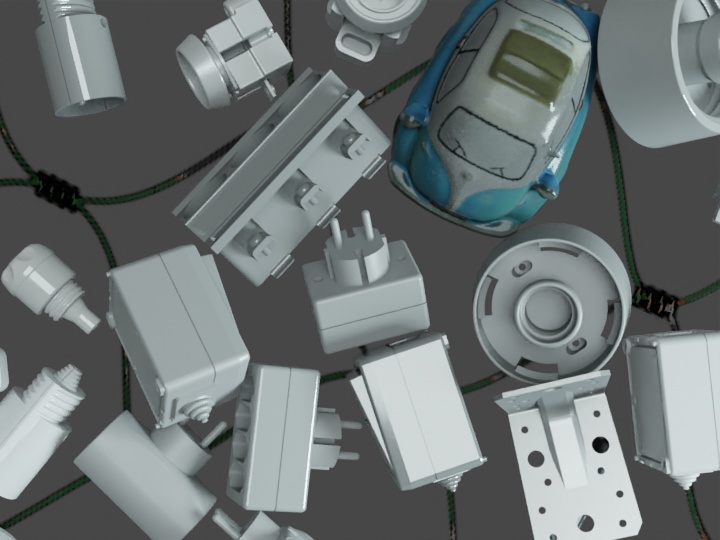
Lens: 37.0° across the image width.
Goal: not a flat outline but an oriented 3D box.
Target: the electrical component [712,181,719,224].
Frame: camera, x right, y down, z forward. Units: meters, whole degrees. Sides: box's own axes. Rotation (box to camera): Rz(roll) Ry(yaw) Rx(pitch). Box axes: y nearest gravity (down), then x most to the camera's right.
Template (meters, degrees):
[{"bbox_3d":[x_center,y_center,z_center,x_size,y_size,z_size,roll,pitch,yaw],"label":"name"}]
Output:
[{"bbox_3d":[0.294,-0.046,0.670,0.121,0.063,0.078,22,86,-3],"label":"electrical component"}]

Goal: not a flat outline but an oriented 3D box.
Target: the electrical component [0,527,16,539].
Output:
[{"bbox_3d":[-0.254,0.152,0.598,0.060,0.105,0.186,-42,91,-5],"label":"electrical component"}]

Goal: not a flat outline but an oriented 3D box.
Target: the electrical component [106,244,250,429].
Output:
[{"bbox_3d":[-0.100,0.042,0.619,0.061,0.061,0.096,-21,68,-22],"label":"electrical component"}]

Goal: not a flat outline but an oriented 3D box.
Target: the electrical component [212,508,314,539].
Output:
[{"bbox_3d":[-0.055,0.167,0.628,0.079,0.077,0.043,42,85,-1],"label":"electrical component"}]

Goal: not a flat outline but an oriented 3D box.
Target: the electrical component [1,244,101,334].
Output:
[{"bbox_3d":[-0.182,0.014,0.645,0.061,0.035,0.035,42,85,-4],"label":"electrical component"}]

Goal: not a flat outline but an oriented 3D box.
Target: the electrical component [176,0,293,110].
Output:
[{"bbox_3d":[-0.078,-0.128,0.653,0.055,0.048,0.066,-31,90,-13],"label":"electrical component"}]

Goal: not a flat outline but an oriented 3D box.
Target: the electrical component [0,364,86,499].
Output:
[{"bbox_3d":[-0.194,0.090,0.636,0.043,0.043,0.081,39,85,-2],"label":"electrical component"}]

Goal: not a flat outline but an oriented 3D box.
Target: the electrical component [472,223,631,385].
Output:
[{"bbox_3d":[0.118,0.022,0.662,0.099,0.064,0.099,1,97,11],"label":"electrical component"}]

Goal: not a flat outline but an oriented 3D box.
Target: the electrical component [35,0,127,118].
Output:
[{"bbox_3d":[-0.171,-0.137,0.647,0.043,0.043,0.081,-14,89,-5],"label":"electrical component"}]

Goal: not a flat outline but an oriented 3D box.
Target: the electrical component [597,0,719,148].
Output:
[{"bbox_3d":[0.199,-0.129,0.642,0.108,0.060,0.108,0,90,-40],"label":"electrical component"}]

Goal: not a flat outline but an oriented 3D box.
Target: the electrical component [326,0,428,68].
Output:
[{"bbox_3d":[0.011,-0.168,0.656,0.058,0.057,0.078,24,86,-3],"label":"electrical component"}]

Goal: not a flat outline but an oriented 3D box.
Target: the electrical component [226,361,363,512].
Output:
[{"bbox_3d":[-0.035,0.100,0.647,0.076,0.047,0.083,7,86,-20],"label":"electrical component"}]

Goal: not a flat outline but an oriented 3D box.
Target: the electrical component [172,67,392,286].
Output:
[{"bbox_3d":[-0.045,-0.055,0.642,0.121,0.079,0.063,-47,113,-5],"label":"electrical component"}]

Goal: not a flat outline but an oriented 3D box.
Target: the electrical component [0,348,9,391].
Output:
[{"bbox_3d":[-0.243,0.061,0.627,0.078,0.057,0.058,-6,88,-5],"label":"electrical component"}]

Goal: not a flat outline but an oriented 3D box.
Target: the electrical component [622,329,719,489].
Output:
[{"bbox_3d":[0.204,0.085,0.659,0.061,0.062,0.096,-5,88,-5],"label":"electrical component"}]

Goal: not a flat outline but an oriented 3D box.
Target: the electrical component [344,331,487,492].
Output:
[{"bbox_3d":[0.032,0.090,0.645,0.061,0.062,0.096,-18,89,-5],"label":"electrical component"}]

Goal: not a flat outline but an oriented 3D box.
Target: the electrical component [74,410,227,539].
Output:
[{"bbox_3d":[-0.115,0.112,0.642,0.077,0.043,0.079,45,85,-2],"label":"electrical component"}]

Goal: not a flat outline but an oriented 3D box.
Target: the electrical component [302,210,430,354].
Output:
[{"bbox_3d":[0.000,0.000,0.637,0.066,0.047,0.076,-14,122,-5],"label":"electrical component"}]
